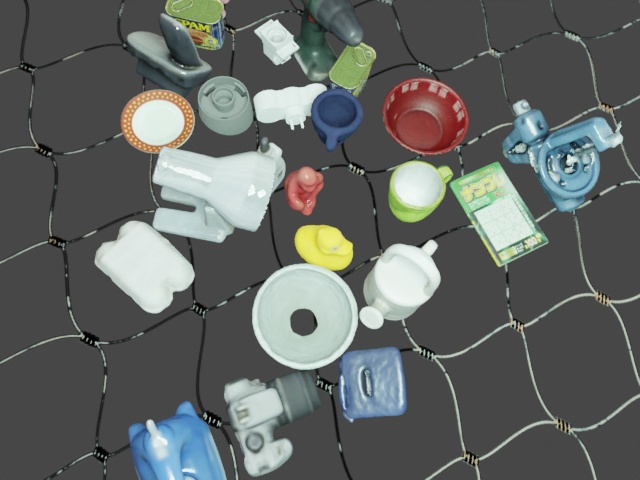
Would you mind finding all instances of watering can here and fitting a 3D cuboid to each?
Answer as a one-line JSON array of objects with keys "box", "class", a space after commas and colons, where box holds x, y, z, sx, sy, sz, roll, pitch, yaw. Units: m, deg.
[{"box": [0.129, 0.066, 0.894, 0.101, 0.194, 0.173, 19, 71, 2], "class": "watering can"}]

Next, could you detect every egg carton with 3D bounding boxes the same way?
[{"box": [-0.282, 0.042, 0.929, 0.150, 0.069, 0.107, 39, 73, 8], "class": "egg carton"}]

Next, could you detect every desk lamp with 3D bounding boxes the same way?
[{"box": [-0.172, -0.071, 0.901, 0.203, 0.213, 0.118, 9, 71, -2], "class": "desk lamp"}]

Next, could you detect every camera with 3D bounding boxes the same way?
[{"box": [-0.064, 0.262, 0.859, 0.137, 0.101, 0.143, -19, 74, -11], "class": "camera"}]

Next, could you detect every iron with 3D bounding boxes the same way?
[{"box": [-0.186, 0.361, 0.793, 0.119, 0.141, 0.258, -23, 75, -12], "class": "iron"}]

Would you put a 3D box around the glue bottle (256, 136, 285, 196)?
[{"box": [-0.089, -0.126, 0.949, 0.037, 0.173, 0.078, 36, 72, 8], "class": "glue bottle"}]

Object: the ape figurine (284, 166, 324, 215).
[{"box": [-0.026, -0.095, 0.987, 0.078, 0.092, 0.076, -33, 77, -14], "class": "ape figurine"}]

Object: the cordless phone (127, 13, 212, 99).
[{"box": [-0.271, -0.347, 1.000, 0.147, 0.185, 0.094, 29, 71, 5], "class": "cordless phone"}]

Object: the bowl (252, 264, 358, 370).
[{"box": [-0.025, 0.127, 0.922, 0.167, 0.075, 0.167, 2, 71, -5], "class": "bowl"}]

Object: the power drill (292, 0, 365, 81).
[{"box": [0.003, -0.385, 1.026, 0.076, 0.208, 0.229, -27, 76, -13], "class": "power drill"}]

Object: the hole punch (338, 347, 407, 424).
[{"box": [0.079, 0.226, 0.890, 0.101, 0.091, 0.108, -3, 72, -6], "class": "hole punch"}]

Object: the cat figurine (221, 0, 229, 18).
[{"box": [-0.212, -0.488, 1.088, 0.128, 0.118, 0.067, 10, 71, -2], "class": "cat figurine"}]

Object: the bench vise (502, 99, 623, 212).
[{"box": [0.405, -0.161, 0.983, 0.207, 0.220, 0.122, 39, 73, 8], "class": "bench vise"}]

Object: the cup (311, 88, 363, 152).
[{"box": [0.025, -0.197, 1.025, 0.091, 0.095, 0.118, 10, 71, -2], "class": "cup"}]

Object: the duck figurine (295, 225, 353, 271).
[{"box": [0.009, 0.003, 0.961, 0.104, 0.086, 0.077, 25, 71, 3], "class": "duck figurine"}]
